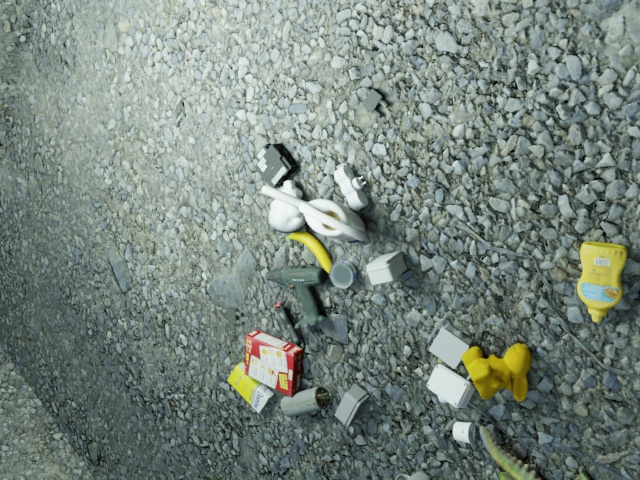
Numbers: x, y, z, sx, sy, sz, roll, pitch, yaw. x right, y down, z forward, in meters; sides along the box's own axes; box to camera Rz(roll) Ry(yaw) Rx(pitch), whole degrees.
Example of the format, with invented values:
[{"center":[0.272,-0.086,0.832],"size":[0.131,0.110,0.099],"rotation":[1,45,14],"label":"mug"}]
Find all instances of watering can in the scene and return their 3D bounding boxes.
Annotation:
[{"center":[0.005,-0.077,1.528],"size":[0.351,0.223,0.104],"rotation":[28,95,28],"label":"watering can"}]

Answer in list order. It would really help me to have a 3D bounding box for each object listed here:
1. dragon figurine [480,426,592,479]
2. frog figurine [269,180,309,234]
[{"center":[0.610,0.673,1.381],"size":[0.241,0.123,0.410],"rotation":[-21,90,17],"label":"dragon figurine"},{"center":[-0.102,-0.105,1.650],"size":[0.139,0.124,0.156],"rotation":[31,130,45],"label":"frog figurine"}]
